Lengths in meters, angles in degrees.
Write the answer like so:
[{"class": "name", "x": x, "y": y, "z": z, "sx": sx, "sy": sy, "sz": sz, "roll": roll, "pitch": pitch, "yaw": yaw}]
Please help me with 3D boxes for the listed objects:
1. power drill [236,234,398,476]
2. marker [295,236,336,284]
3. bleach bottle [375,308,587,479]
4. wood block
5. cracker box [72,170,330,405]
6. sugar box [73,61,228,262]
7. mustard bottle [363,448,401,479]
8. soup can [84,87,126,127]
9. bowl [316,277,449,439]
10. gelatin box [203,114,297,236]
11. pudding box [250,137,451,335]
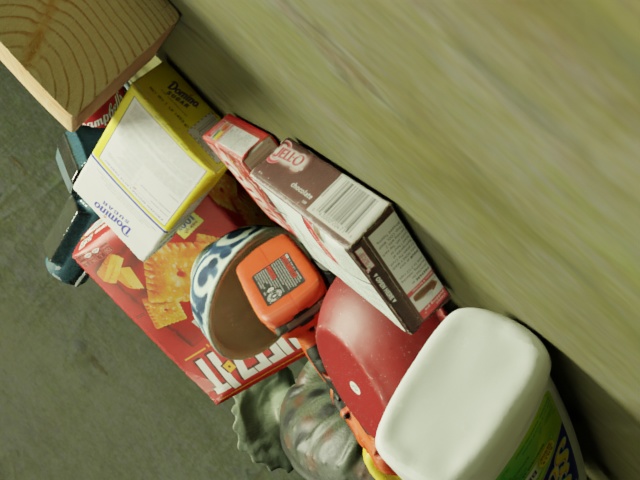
[{"class": "power drill", "x": 0.007, "y": 0.085, "z": 0.873, "sx": 0.187, "sy": 0.057, "sz": 0.185, "roll": 54, "pitch": 178, "yaw": -30}, {"class": "marker", "x": -0.006, "y": 0.001, "z": 0.849, "sx": 0.020, "sy": 0.020, "sz": 0.121, "roll": 39, "pitch": 170, "yaw": 42}, {"class": "bleach bottle", "x": 0.120, "y": 0.140, "z": 0.636, "sx": 0.068, "sy": 0.102, "sz": 0.250, "roll": 26, "pitch": 166, "yaw": 37}, {"class": "wood block", "x": -0.166, "y": -0.139, "z": 0.720, "sx": 0.090, "sy": 0.091, "sz": 0.206, "roll": 48, "pitch": 173, "yaw": -11}, {"class": "cracker box", "x": -0.103, "y": 0.038, "z": 1.014, "sx": 0.213, "sy": 0.164, "sz": 0.072, "roll": 49, "pitch": -151, "yaw": -17}, {"class": "sugar box", "x": -0.134, "y": -0.058, "z": 0.863, "sx": 0.093, "sy": 0.048, "sz": 0.176, "roll": 47, "pitch": 146, "yaw": -1}, {"class": "mustard bottle", "x": 0.088, "y": 0.177, "z": 0.995, "sx": 0.096, "sy": 0.058, "sz": 0.191, "roll": 31, "pitch": -166, "yaw": -5}, {"class": "soup can", "x": -0.231, "y": -0.136, "z": 1.167, "sx": 0.069, "sy": 0.068, "sz": 0.102, "roll": 40, "pitch": 171, "yaw": 36}, {"class": "bowl", "x": 0.044, "y": 0.084, "z": 0.714, "sx": 0.162, "sy": 0.055, "sz": 0.162, "roll": 52, "pitch": 161, "yaw": 26}, {"class": "gelatin box", "x": -0.035, "y": -0.041, "z": 0.745, "sx": 0.089, "sy": 0.030, "sz": 0.073, "roll": 51, "pitch": 171, "yaw": -31}, {"class": "pudding box", "x": 0.017, "y": -0.004, "z": 0.637, "sx": 0.114, "sy": 0.039, "sz": 0.090, "roll": 40, "pitch": 171, "yaw": 48}]
